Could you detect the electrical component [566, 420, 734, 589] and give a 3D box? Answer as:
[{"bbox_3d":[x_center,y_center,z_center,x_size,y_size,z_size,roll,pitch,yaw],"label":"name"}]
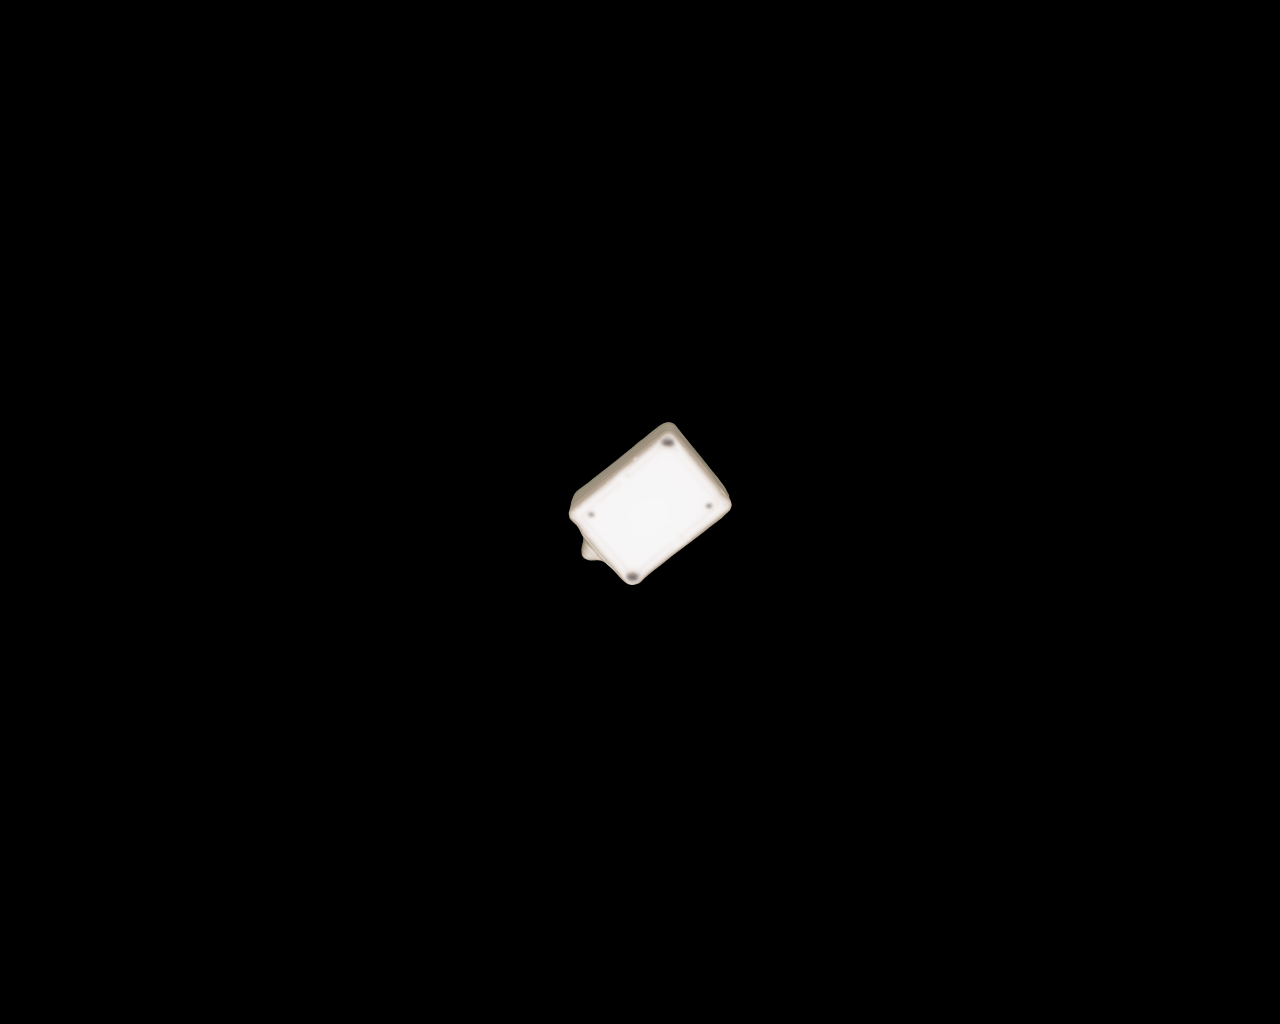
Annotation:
[{"bbox_3d":[0.001,-0.003,0.650,0.096,0.061,0.061,-38,9,7],"label":"electrical component"}]
